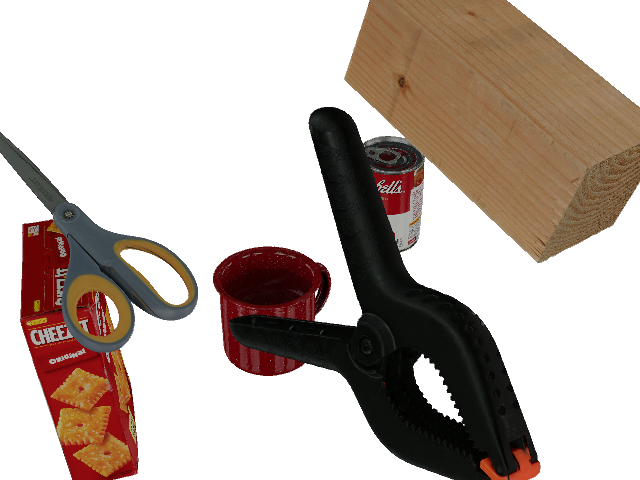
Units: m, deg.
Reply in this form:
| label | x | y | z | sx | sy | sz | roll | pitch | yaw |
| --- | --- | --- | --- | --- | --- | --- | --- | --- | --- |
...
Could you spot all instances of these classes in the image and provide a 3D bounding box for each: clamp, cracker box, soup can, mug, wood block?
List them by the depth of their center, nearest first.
| label | x | y | z | sx | sy | sz | roll | pitch | yaw |
| --- | --- | --- | --- | --- | --- | --- | --- | --- | --- |
| clamp | 0.035 | 0.041 | 0.552 | 0.036 | 0.165 | 0.210 | -14 | 41 | -41 |
| wood block | 0.123 | -0.095 | 0.745 | 0.090 | 0.091 | 0.206 | -23 | 57 | -35 |
| mug | -0.037 | 0.059 | 0.944 | 0.117 | 0.081 | 0.093 | -28 | 43 | -36 |
| cracker box | -0.235 | 0.107 | 1.048 | 0.072 | 0.214 | 0.164 | -11 | 34 | -8 |
| soup can | 0.070 | -0.046 | 1.091 | 0.068 | 0.102 | 0.068 | 0 | 37 | 0 |

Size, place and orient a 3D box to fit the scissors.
| label | x | y | z | sx | sy | sz | roll | pitch | yaw |
| --- | --- | --- | --- | --- | --- | --- | --- | --- | --- |
| scissors | -0.175 | 0.002 | 0.713 | 0.202 | 0.096 | 0.016 | 32 | -32 | 11 |
